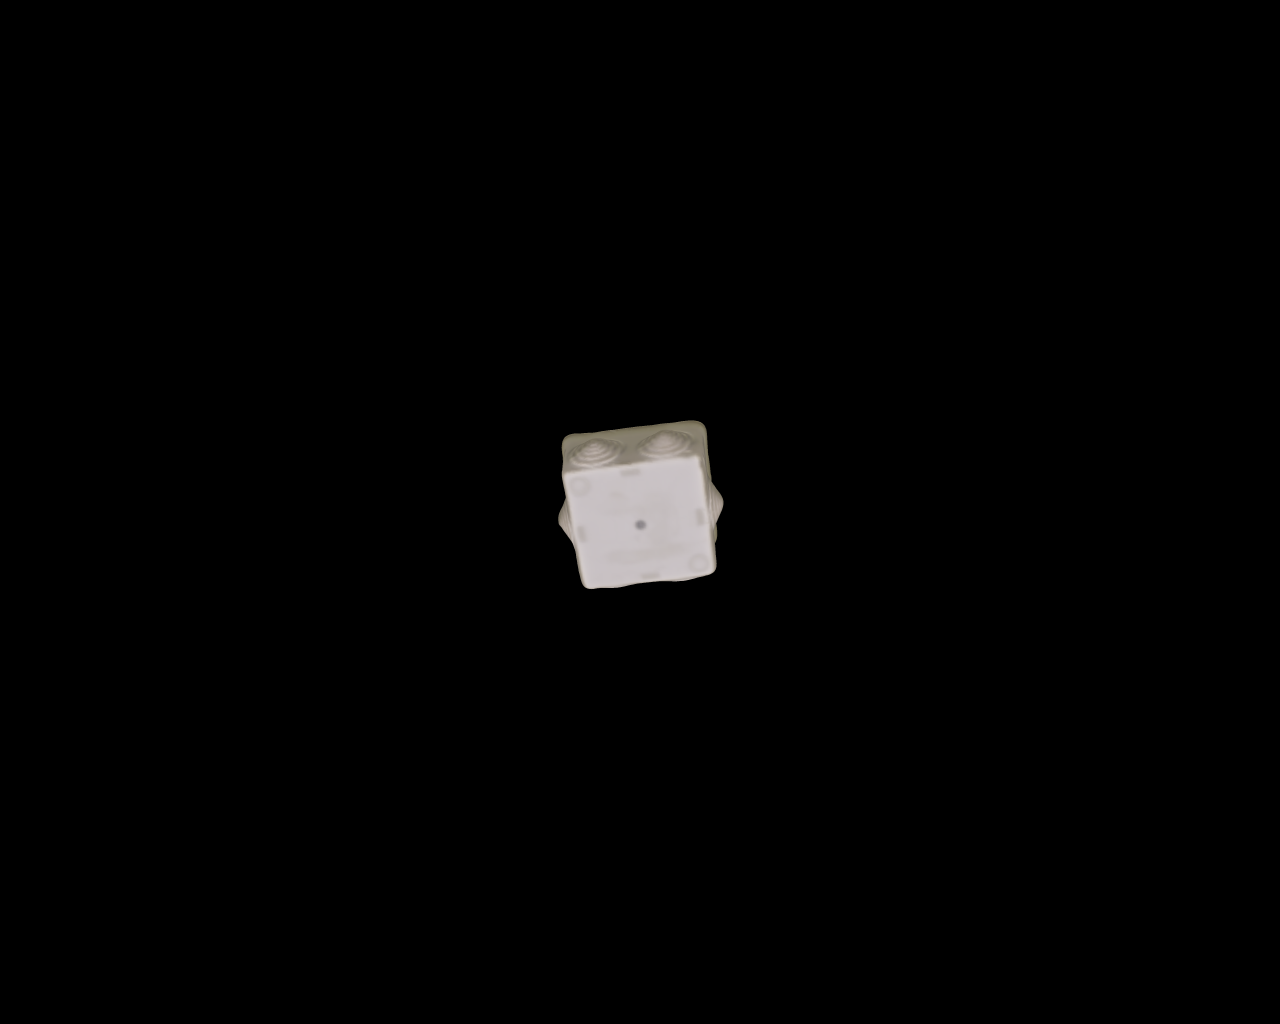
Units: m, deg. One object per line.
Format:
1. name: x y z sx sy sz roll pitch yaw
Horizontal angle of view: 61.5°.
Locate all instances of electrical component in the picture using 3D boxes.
1. electrical component: 0.001 -0.003 0.650 0.100 0.099 0.048 -6 27 3
